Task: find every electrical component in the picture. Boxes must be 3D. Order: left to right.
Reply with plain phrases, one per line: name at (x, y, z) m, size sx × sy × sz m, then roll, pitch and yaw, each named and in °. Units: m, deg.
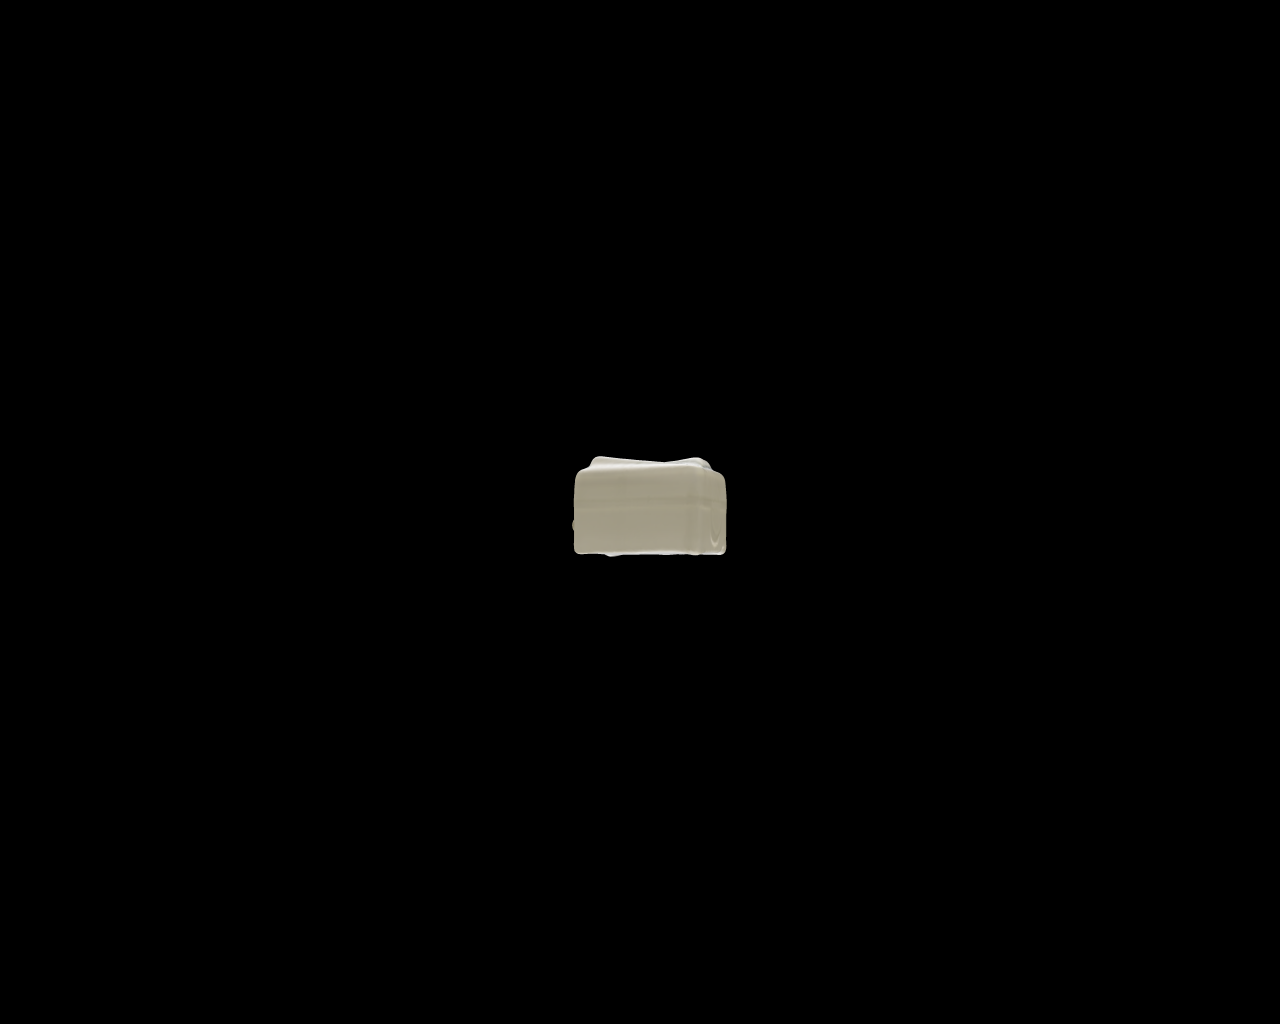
electrical component at (0.001, -0.003, 0.650) m, size 0.096 × 0.061 × 0.062 m, roll -1°, pitch -4°, yaw 20°
